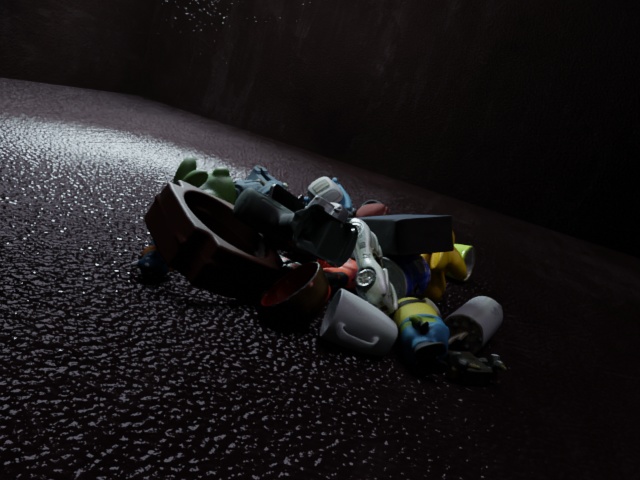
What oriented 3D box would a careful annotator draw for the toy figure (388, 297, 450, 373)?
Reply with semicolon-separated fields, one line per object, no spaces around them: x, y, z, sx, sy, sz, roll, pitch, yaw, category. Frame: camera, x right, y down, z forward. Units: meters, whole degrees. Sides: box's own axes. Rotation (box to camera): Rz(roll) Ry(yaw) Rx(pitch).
0.159;0.146;0.865;0.089;0.082;0.180;18;17;-1;toy figure

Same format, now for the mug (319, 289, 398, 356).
0.064;0.133;0.810;0.107;0.080;0.109;23;9;-7;mug

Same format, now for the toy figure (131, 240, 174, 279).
-0.261;0.026;0.892;0.057;0.064;0.154;52;13;-17;toy figure

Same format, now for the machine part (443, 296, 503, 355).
0.276;0.152;0.968;0.079;0.079;0.243;24;17;27;machine part

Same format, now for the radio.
0.155;-0.013;1.070;0.131;0.073;0.230;-4;5;-22;radio

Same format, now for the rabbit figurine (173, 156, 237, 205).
-0.274;-0.095;1.187;0.170;0.159;0.121;-16;43;-37;rabbit figurine

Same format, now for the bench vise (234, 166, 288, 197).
-0.113;-0.084;1.350;0.241;0.129;0.223;43;13;16;bench vise

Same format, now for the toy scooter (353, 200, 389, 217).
0.092;-0.028;1.358;0.184;0.075;0.135;-20;31;10;toy scooter

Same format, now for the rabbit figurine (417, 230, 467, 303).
0.238;0.039;1.156;0.122;0.173;0.162;16;10;-20;rabbit figurine

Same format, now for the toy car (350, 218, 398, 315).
0.087;0.042;0.933;0.073;0.056;0.202;55;17;-41;toy car

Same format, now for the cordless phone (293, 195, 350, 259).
-0.003;-0.003;1.222;0.089;0.146;0.184;35;-18;15;cordless phone

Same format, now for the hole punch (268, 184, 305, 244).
-0.105;-0.052;1.221;0.092;0.142;0.115;-13;-35;41;hole punch

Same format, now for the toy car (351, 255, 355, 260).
0.083;0.039;1.218;0.089;0.053;0.202;12;16;25;toy car

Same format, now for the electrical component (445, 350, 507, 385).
0.239;0.194;0.837;0.102;0.045;0.078;11;18;-20;electrical component

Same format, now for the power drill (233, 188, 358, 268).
-0.021;-0.012;0.899;0.232;0.086;0.207;30;-2;-27;power drill

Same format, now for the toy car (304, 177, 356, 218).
0.016;-0.102;1.354;0.102;0.109;0.162;58;-1;-36;toy car

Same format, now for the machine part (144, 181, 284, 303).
-0.174;0.004;0.886;0.201;0.087;0.202;26;16;-47;machine part
